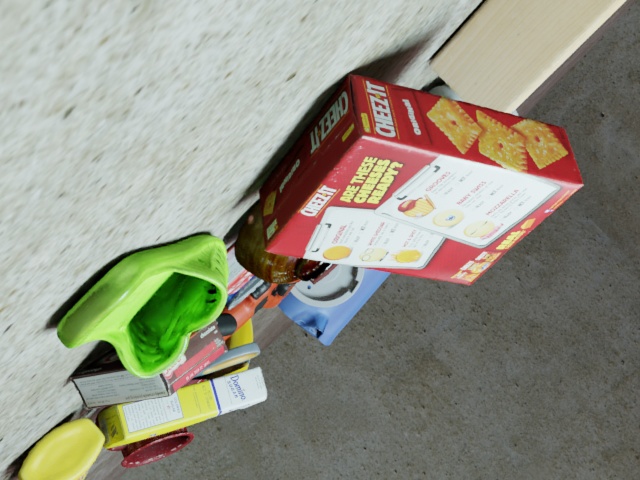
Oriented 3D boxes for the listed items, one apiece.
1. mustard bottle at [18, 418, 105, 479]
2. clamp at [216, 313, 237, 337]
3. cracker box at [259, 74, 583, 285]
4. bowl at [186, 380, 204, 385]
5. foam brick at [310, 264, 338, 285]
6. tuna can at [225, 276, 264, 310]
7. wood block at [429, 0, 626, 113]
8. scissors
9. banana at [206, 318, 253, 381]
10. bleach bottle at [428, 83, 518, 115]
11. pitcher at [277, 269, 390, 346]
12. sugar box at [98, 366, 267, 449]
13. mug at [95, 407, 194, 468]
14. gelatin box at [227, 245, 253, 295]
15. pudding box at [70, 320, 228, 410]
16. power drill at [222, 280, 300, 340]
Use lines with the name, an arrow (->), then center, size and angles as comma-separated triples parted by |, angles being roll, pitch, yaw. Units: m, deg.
mustard bottle -> -0.297, 0.260, 1.210 | 0.096, 0.058, 0.192 | -41, 176, -26
clamp -> -0.157, 0.105, 1.090 | 0.164, 0.036, 0.210 | -32, 169, -12
cracker box -> 0.079, -0.044, 0.882 | 0.213, 0.072, 0.164 | 10, 143, -28
bowl -> -0.178, 0.169, 1.399 | 0.162, 0.055, 0.162 | -42, 176, -4
foam brick -> -0.008, 0.001, 1.188 | 0.051, 0.078, 0.053 | -47, 174, 23
tuna can -> -0.079, 0.035, 1.163 | 0.086, 0.034, 0.086 | -43, 175, -5
wood block -> 0.212, -0.215, 1.010 | 0.206, 0.091, 0.090 | -47, 174, 34
scissors -> -0.162, 0.159, 1.212 | 0.202, 0.016, 0.096 | -20, 165, 1
banana -> -0.119, 0.150, 1.341 | 0.037, 0.069, 0.197 | -24, -157, 35
bleach bottle -> 0.169, -0.154, 1.262 | 0.068, 0.102, 0.250 | -38, 171, 21
pitcher -> 0.041, 0.028, 1.627 | 0.243, 0.149, 0.144 | -47, 159, 7
sugar box -> -0.156, 0.191, 1.213 | 0.175, 0.048, 0.093 | -10, 169, -27
mug -> -0.219, 0.221, 1.288 | 0.117, 0.081, 0.093 | -7, 153, -42
gelatin box -> -0.076, 0.020, 1.079 | 0.089, 0.030, 0.073 | -44, 174, 10
pudding box -> -0.153, 0.111, 0.957 | 0.114, 0.039, 0.089 | -16, -169, 36
power drill -> -0.087, 0.072, 1.280 | 0.187, 0.057, 0.185 | -39, 171, -31
